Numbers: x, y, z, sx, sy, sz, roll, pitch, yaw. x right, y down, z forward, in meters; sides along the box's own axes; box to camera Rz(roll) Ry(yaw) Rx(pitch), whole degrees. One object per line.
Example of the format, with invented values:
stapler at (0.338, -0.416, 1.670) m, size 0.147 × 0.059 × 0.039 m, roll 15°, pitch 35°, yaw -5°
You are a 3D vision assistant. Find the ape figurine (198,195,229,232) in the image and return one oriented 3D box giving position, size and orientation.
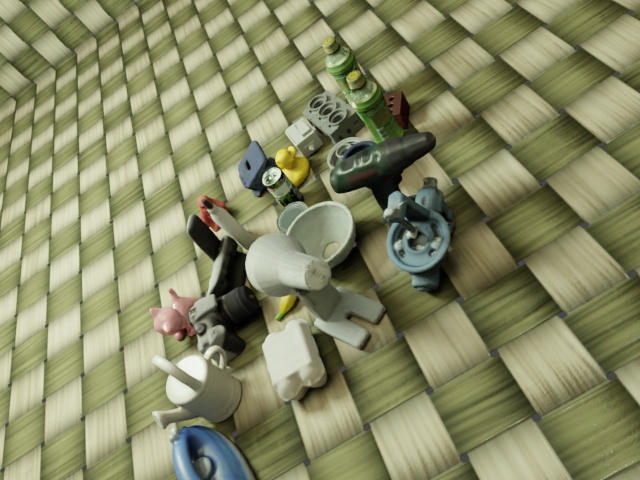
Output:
ape figurine at (-0.279, -0.078, 1.458) m, size 0.077 × 0.092 × 0.076 m, roll -22°, pitch 48°, yaw 19°

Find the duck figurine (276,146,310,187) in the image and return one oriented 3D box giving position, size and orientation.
duck figurine at (-0.079, -0.181, 1.407) m, size 0.077 × 0.086 × 0.105 m, roll 12°, pitch 65°, yaw 39°

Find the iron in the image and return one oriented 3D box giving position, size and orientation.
iron at (-0.213, 0.406, 1.014) m, size 0.118 × 0.142 × 0.257 m, roll -43°, pitch 45°, yaw -2°

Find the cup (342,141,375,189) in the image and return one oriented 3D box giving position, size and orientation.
cup at (0.110, -0.148, 1.250) m, size 0.091 × 0.095 × 0.117 m, roll -35°, pitch 45°, yaw 7°

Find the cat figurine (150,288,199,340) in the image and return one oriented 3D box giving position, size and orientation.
cat figurine at (-0.331, 0.168, 1.288) m, size 0.067 × 0.118 × 0.127 m, roll -18°, pitch 49°, yaw 22°

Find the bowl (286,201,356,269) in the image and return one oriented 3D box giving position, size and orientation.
bowl at (0.011, 0.004, 1.215) m, size 0.167 × 0.075 × 0.167 m, roll -18°, pitch 50°, yaw 22°

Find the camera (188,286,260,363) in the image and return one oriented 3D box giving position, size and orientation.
camera at (-0.201, 0.163, 1.218) m, size 0.136 × 0.101 × 0.143 m, roll -33°, pitch 46°, yaw 9°

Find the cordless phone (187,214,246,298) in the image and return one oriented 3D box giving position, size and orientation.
cordless phone at (-0.250, 0.040, 1.283) m, size 0.094 × 0.186 × 0.147 m, roll -16°, pitch 50°, yaw 24°

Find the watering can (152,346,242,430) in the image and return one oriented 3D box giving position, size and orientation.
watering can at (-0.247, 0.280, 1.095) m, size 0.100 × 0.195 × 0.173 m, roll -4°, pitch 56°, yaw 31°

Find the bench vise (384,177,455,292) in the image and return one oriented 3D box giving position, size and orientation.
bench vise at (0.166, -0.038, 1.040) m, size 0.121 × 0.220 × 0.207 m, roll -19°, pitch 49°, yaw 21°

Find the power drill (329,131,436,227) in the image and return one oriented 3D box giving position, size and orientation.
power drill at (0.145, -0.114, 1.120) m, size 0.229 × 0.209 × 0.075 m, roll -12°, pitch 52°, yaw 27°

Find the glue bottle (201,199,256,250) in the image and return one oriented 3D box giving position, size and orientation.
glue bottle at (-0.221, -0.044, 1.336) m, size 0.037 × 0.174 × 0.077 m, roll -49°, pitch 45°, yaw -8°

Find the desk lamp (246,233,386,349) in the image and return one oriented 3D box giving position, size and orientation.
desk lamp at (-0.013, 0.085, 1.072) m, size 0.202 × 0.214 × 0.118 m, roll 19°, pitch 69°, yaw 41°

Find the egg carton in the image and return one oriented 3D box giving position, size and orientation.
egg carton at (-0.049, 0.228, 1.091) m, size 0.107 × 0.070 × 0.150 m, roll -33°, pitch 45°, yaw 8°

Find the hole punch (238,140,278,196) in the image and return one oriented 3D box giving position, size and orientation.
hole punch at (-0.165, -0.183, 1.462) m, size 0.101 × 0.091 × 0.108 m, roll -36°, pitch 45°, yaw 5°
